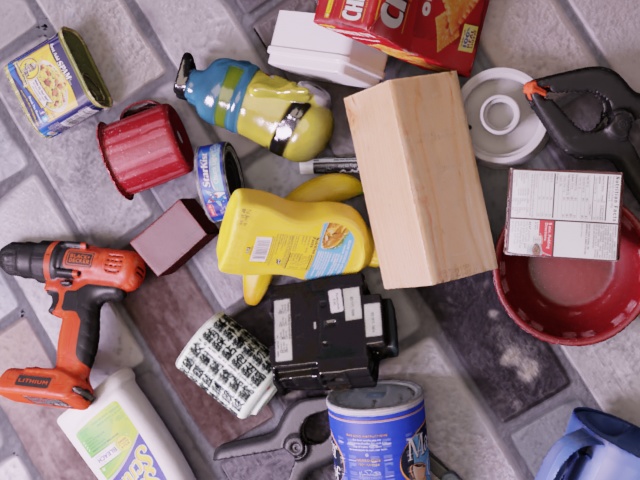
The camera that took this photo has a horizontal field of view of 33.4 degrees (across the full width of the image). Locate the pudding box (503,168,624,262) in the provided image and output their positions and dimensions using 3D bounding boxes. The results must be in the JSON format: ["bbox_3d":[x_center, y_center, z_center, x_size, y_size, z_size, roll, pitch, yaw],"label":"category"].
[{"bbox_3d":[0.242,-0.026,1.064,0.113,0.039,0.090,4,91,9],"label":"pudding box"}]

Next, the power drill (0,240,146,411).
[{"bbox_3d":[-0.299,0.089,1.193,0.185,0.057,0.187,4,69,20],"label":"power drill"}]

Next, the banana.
[{"bbox_3d":[-0.026,-0.012,1.174,0.198,0.037,0.069,-41,87,10],"label":"banana"}]

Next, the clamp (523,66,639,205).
[{"bbox_3d":[0.309,-0.125,1.082,0.210,0.036,0.164,28,94,-9],"label":"clamp"}]

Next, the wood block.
[{"bbox_3d":[0.104,-0.060,1.101,0.090,0.091,0.206,-13,91,-29],"label":"wood block"}]

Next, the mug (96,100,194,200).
[{"bbox_3d":[-0.192,-0.110,1.187,0.081,0.093,0.117,-20,52,6],"label":"mug"}]

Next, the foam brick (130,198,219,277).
[{"bbox_3d":[-0.161,-0.003,1.195,0.078,0.051,0.053,-39,85,10],"label":"foam brick"}]

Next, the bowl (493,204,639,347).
[{"bbox_3d":[0.262,0.027,1.109,0.162,0.055,0.162,0,92,11],"label":"bowl"}]

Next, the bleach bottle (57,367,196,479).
[{"bbox_3d":[-0.183,0.272,1.204,0.103,0.068,0.251,-39,87,10],"label":"bleach bottle"}]

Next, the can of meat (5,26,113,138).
[{"bbox_3d":[-0.298,-0.177,1.215,0.084,0.057,0.102,-27,86,13],"label":"can of meat"}]

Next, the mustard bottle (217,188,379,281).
[{"bbox_3d":[-0.007,0.001,1.131,0.191,0.058,0.096,7,127,-17],"label":"mustard bottle"}]

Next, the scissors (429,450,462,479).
[{"bbox_3d":[0.162,0.258,1.155,0.096,0.016,0.202,-32,86,13],"label":"scissors"}]

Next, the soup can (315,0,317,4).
[{"bbox_3d":[0.041,-0.288,1.137,0.102,0.068,0.068,-15,89,10],"label":"soup can"}]

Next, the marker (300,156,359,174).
[{"bbox_3d":[0.038,-0.083,1.169,0.121,0.020,0.020,-1,92,11],"label":"marker"}]

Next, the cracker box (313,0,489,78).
[{"bbox_3d":[0.097,-0.263,1.051,0.072,0.213,0.164,17,95,33],"label":"cracker box"}]

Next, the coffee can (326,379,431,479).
[{"bbox_3d":[0.064,0.228,1.121,0.103,0.102,0.140,-4,99,11],"label":"coffee can"}]

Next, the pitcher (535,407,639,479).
[{"bbox_3d":[0.262,0.300,1.077,0.149,0.145,0.243,24,99,7],"label":"pitcher"}]

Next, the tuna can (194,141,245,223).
[{"bbox_3d":[-0.108,-0.064,1.165,0.034,0.086,0.086,-10,90,9],"label":"tuna can"}]

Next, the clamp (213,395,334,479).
[{"bbox_3d":[-0.021,0.240,1.181,0.171,0.039,0.120,-35,89,10],"label":"clamp"}]
